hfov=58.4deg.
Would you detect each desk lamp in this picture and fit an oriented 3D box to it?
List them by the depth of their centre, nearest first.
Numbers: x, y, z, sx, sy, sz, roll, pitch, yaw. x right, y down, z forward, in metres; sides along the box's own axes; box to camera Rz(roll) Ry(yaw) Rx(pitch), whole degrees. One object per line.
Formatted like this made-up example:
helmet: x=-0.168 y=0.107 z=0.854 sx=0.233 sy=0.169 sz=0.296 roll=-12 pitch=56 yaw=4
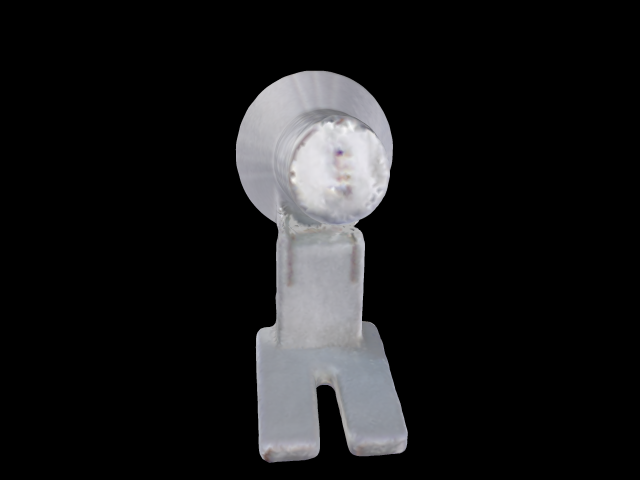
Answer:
desk lamp: x=0.004 y=0.001 z=0.400 sx=0.118 sy=0.214 sz=0.203 roll=-4 pitch=29 yaw=-6
